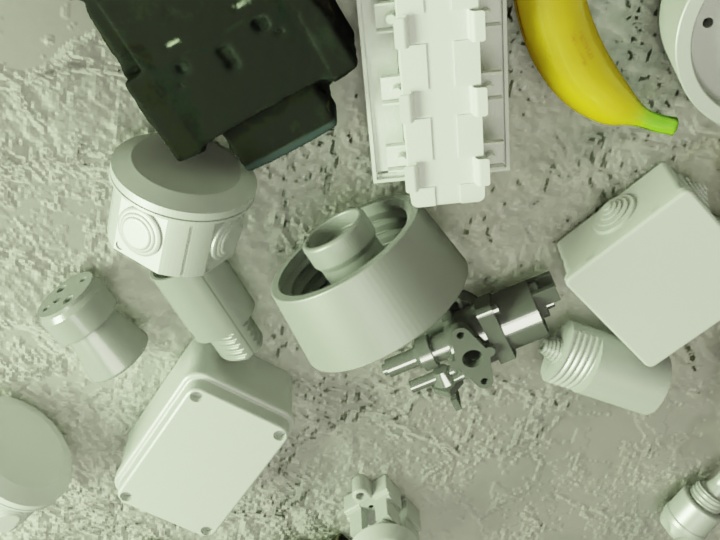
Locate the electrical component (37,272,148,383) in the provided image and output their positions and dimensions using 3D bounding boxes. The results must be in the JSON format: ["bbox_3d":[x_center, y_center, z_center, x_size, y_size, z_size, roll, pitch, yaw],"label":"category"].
[{"bbox_3d":[-0.164,0.035,0.660,0.045,0.045,0.055,-28,117,14],"label":"electrical component"}]

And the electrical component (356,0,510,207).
[{"bbox_3d":[0.042,-0.100,0.577,0.079,0.063,0.121,-5,121,1],"label":"electrical component"}]

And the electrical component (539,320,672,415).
[{"bbox_3d":[0.152,0.060,0.688,0.081,0.043,0.043,19,118,-12],"label":"electrical component"}]

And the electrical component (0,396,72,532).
[{"bbox_3d":[-0.231,0.126,0.692,0.080,0.080,0.051,39,117,-22],"label":"electrical component"}]

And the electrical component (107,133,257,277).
[{"bbox_3d":[-0.101,-0.038,0.600,0.080,0.080,0.051,12,125,-9],"label":"electrical component"}]

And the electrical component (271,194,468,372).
[{"bbox_3d":[0.000,0.000,0.612,0.108,0.108,0.060,-29,112,14],"label":"electrical component"}]

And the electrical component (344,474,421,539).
[{"bbox_3d":[0.017,0.182,0.748,0.048,0.055,0.066,-32,117,15],"label":"electrical component"}]

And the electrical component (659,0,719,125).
[{"bbox_3d":[0.211,-0.133,0.565,0.108,0.060,0.108,-1,121,-2],"label":"electrical component"}]

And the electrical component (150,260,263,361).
[{"bbox_3d":[-0.088,0.023,0.656,0.043,0.043,0.081,-24,119,12],"label":"electrical component"}]

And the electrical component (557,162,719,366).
[{"bbox_3d":[0.179,-0.004,0.648,0.100,0.048,0.100,-39,115,19],"label":"electrical component"}]

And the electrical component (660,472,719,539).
[{"bbox_3d":[0.242,0.164,0.759,0.035,0.035,0.061,27,114,-17],"label":"electrical component"}]

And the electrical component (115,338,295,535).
[{"bbox_3d":[-0.100,0.109,0.699,0.078,0.057,0.113,28,116,-18],"label":"electrical component"}]
